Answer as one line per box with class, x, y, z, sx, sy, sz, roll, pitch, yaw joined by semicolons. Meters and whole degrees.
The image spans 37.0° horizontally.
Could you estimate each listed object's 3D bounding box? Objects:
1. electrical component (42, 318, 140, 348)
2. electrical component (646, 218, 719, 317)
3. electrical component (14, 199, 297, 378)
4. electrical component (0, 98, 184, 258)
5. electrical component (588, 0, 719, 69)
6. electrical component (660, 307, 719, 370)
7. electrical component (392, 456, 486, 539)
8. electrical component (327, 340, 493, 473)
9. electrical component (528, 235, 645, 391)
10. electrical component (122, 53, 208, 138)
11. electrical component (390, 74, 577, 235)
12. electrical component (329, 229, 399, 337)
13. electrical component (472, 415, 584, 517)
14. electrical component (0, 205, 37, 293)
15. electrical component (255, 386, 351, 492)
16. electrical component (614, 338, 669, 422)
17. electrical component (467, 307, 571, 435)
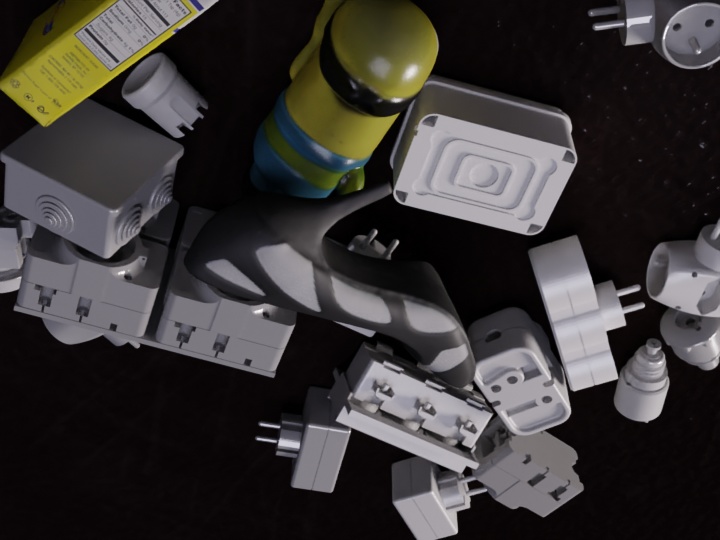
electrical component;-0.195;0.033;0.846;0.077;0.044;0.079;-30;123;23
electrical component;0.266;-0.007;0.806;0.077;0.043;0.079;9;129;-6
electrical component;-0.139;-0.002;0.777;0.186;0.105;0.060;16;128;-12
electrical component;-0.181;-0.063;0.726;0.100;0.099;0.048;27;132;8
electrical component;0.182;-0.159;0.663;0.079;0.077;0.043;-6;129;6
electrical component;0.270;0.056;0.858;0.048;0.048;0.062;-22;132;18
electrical component;0.076;0.202;0.977;0.077;0.047;0.065;-19;126;15
electrical component;0.043;0.111;0.892;0.121;0.078;0.063;25;103;-18
electrical component;0.183;0.030;0.832;0.074;0.052;0.138;-17;127;9
electrical component;-0.131;-0.117;0.727;0.040;0.040;0.046;-30;128;23
electrical component;0.083;-0.080;0.741;0.113;0.057;0.078;13;128;-10
electrical component;0.000;0.000;0.815;0.066;0.047;0.076;25;124;-19
electrical component;0.143;0.173;0.950;0.089;0.050;0.056;32;122;-23
electrical component;-0.272;-0.017;0.807;0.066;0.048;0.055;2;121;0
electrical component;-0.052;0.144;0.932;0.076;0.047;0.083;10;129;-7
electrical component;0.235;0.089;0.887;0.040;0.040;0.078;2;129;0
electrical component;0.127;0.079;0.868;0.054;0.059;0.095;-24;125;19
